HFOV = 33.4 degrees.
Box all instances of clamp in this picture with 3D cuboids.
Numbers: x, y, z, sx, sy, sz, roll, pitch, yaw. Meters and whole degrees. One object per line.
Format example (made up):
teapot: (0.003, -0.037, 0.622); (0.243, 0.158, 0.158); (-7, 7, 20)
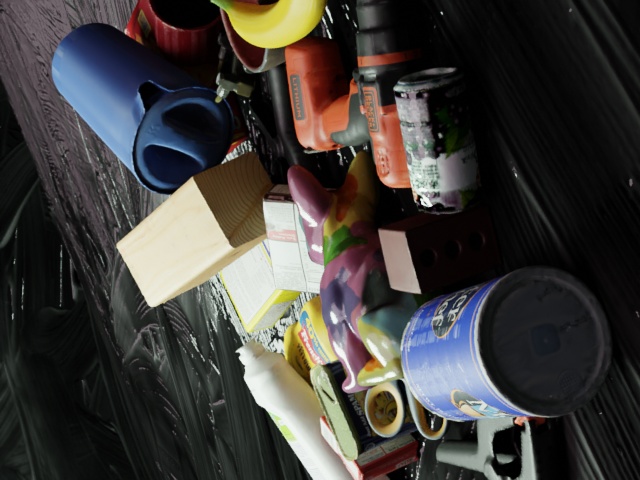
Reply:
clamp: (-0.033, -0.109, 1.135); (0.120, 0.039, 0.171); (106, 144, -64)
clamp: (0.164, 0.205, 0.901); (0.165, 0.036, 0.210); (60, 157, 27)

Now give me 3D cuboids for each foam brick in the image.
foam brick: (0.095, 0.005, 0.849); (0.051, 0.078, 0.053); (11, 118, 69)

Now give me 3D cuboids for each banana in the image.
banana: (-0.035, -0.198, 0.907); (0.069, 0.037, 0.198); (37, 163, -23)

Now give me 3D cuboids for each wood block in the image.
wood block: (-0.135, -0.008, 1.201); (0.207, 0.090, 0.090); (-33, 86, 51)

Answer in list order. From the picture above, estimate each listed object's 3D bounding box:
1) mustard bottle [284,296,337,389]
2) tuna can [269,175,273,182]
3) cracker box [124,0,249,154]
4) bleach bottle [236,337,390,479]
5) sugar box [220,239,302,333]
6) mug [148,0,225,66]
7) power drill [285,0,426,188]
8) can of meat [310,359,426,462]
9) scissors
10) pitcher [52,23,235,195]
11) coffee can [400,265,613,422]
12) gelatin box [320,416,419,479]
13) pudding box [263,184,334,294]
mustard bottle: (0.011, 0.112, 1.185); (0.096, 0.058, 0.192); (65, 158, 15)
tuna can: (-0.094, -0.049, 1.274); (0.086, 0.086, 0.034); (14, 122, 66)
cracker box: (-0.178, -0.205, 1.374); (0.214, 0.072, 0.164); (70, 160, 1)
bleach bottle: (-0.007, 0.217, 1.209); (0.251, 0.068, 0.103); (53, 159, 0)
sugar box: (-0.052, 0.024, 1.226); (0.176, 0.048, 0.093); (-49, 61, 45)
mug: (-0.150, -0.267, 1.245); (0.081, 0.093, 0.117); (103, 174, -63)
power drill: (0.030, -0.141, 0.917); (0.188, 0.057, 0.184); (-161, 62, -66)
can of meat: (0.050, 0.162, 1.089); (0.102, 0.083, 0.057); (66, 160, 12)
scissors: (0.064, 0.104, 1.037); (0.096, 0.016, 0.202); (-29, 77, 26)
pitcher: (-0.214, -0.158, 1.264); (0.243, 0.144, 0.149); (40, 123, 40)
coffee can: (0.132, 0.080, 0.783); (0.103, 0.102, 0.140); (70, 160, 4)
gelatin box: (0.053, 0.213, 1.141); (0.089, 0.073, 0.030); (48, 150, 46)
pudding box: (-0.007, 0.001, 1.100); (0.090, 0.039, 0.113); (5, 122, 23)
